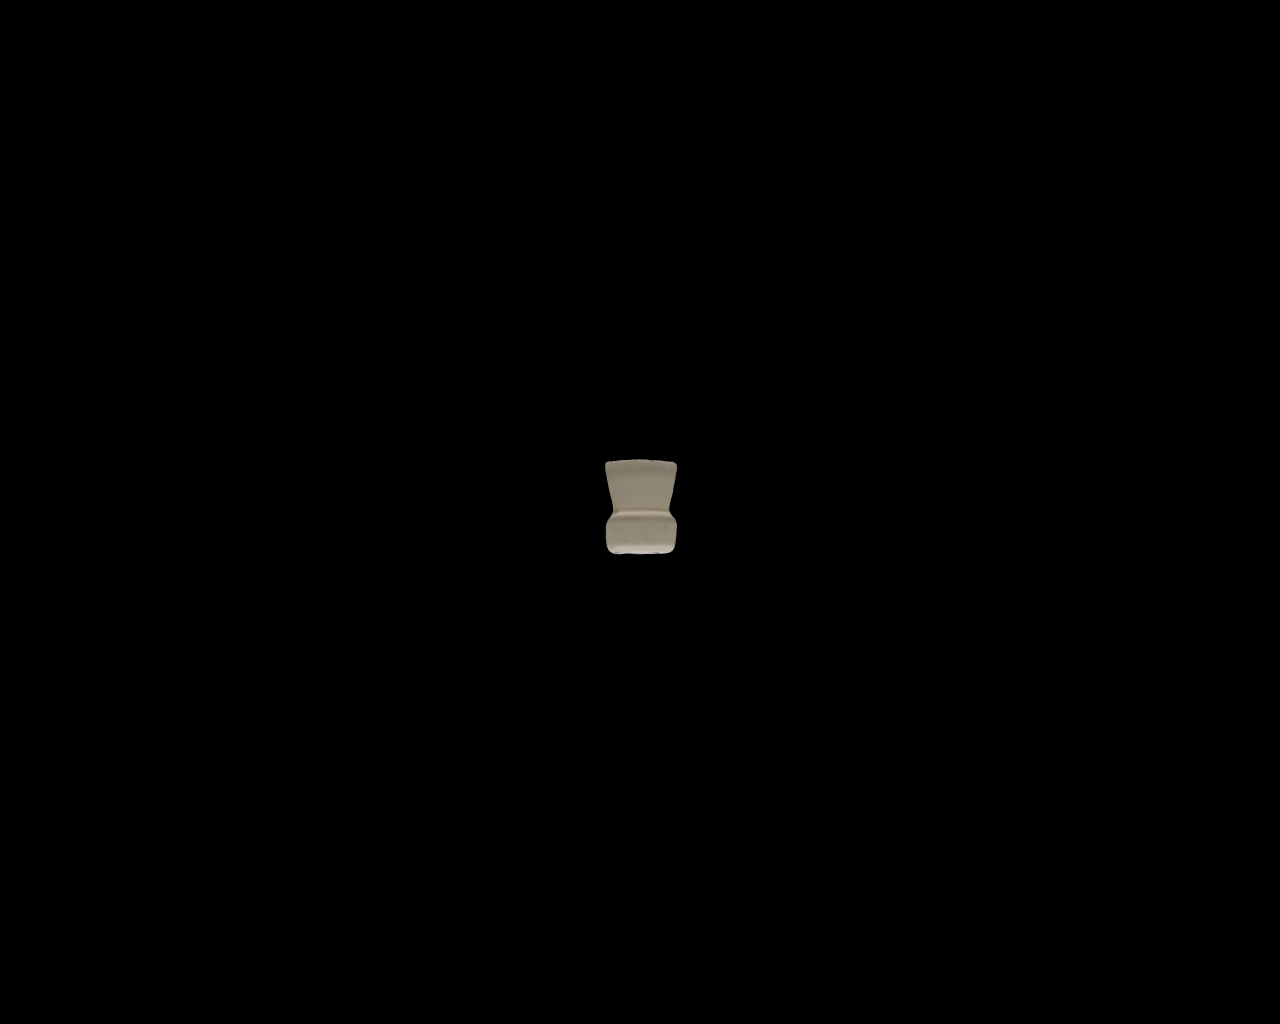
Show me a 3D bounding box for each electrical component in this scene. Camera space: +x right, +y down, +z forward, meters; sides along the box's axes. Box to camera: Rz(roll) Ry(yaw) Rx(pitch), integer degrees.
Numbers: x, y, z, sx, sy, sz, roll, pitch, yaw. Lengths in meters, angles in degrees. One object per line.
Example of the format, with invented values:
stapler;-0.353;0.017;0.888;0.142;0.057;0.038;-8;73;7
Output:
electrical component;0.001;-0.003;0.650;0.045;0.055;0.045;0;-5;0
